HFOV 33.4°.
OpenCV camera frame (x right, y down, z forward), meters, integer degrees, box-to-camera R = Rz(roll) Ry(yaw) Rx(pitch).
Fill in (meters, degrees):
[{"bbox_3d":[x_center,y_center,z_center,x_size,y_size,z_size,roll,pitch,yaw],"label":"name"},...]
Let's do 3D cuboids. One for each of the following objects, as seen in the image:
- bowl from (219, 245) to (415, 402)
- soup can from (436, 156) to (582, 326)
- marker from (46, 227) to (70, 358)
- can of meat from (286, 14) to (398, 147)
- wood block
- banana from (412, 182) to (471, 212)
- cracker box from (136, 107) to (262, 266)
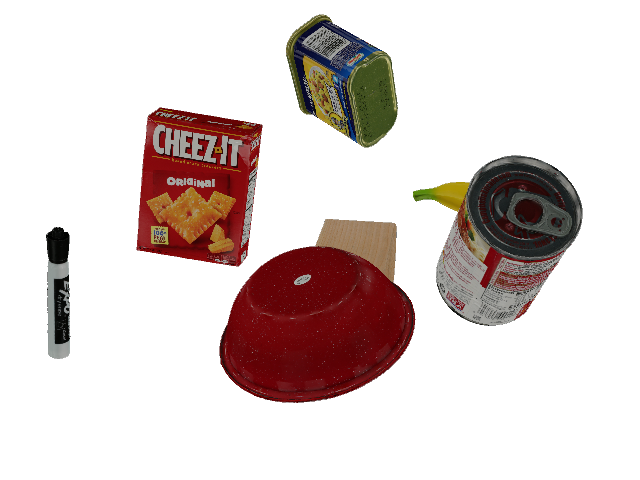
[{"bbox_3d":[-0.008,0.053,0.847,0.162,0.055,0.162,-10,34,7],"label":"bowl"},{"bbox_3d":[0.113,0.004,0.655,0.068,0.068,0.102,0,-27,-6],"label":"soup can"},{"bbox_3d":[-0.220,0.044,0.895,0.020,0.121,0.020,5,27,-3],"label":"marker"},{"bbox_3d":[0.022,-0.145,0.982,0.057,0.102,0.084,-39,53,-20],"label":"can of meat"},{"bbox_3d":[0.034,0.054,1.228,0.091,0.090,0.206,4,22,7],"label":"wood block"},{"bbox_3d":[0.177,-0.015,1.077,0.069,0.037,0.198,-34,40,-14],"label":"banana"},{"bbox_3d":[-0.184,-0.078,1.606,0.164,0.214,0.072,10,19,6],"label":"cracker box"}]
